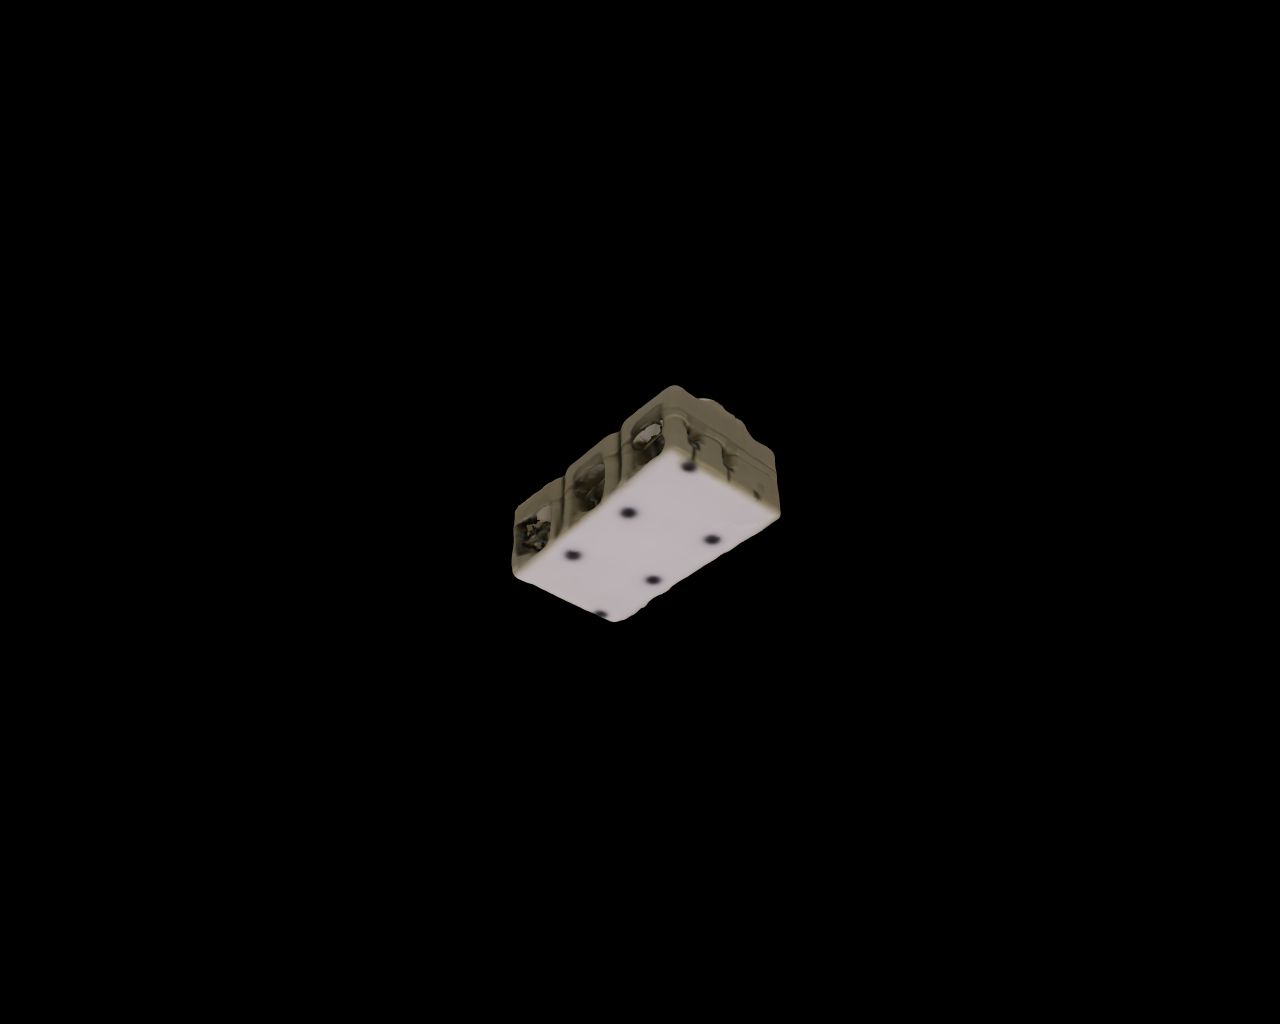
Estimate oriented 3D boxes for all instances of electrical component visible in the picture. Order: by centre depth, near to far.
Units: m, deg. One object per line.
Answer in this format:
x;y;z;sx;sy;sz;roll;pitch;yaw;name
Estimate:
0.001;-0.003;0.650;0.089;0.062;0.150;30;-49;-31;electrical component
